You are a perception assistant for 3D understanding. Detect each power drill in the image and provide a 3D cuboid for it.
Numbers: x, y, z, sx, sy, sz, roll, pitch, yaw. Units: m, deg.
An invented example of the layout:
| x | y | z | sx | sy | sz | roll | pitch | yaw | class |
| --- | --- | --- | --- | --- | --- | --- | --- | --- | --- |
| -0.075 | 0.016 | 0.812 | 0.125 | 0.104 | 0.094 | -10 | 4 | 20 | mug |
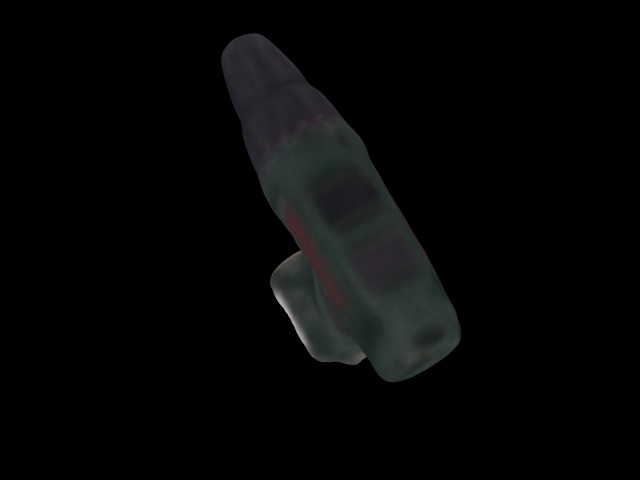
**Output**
| x | y | z | sx | sy | sz | roll | pitch | yaw | class |
| --- | --- | --- | --- | --- | --- | --- | --- | --- | --- |
| 0.004 | 0.001 | 0.400 | 0.076 | 0.208 | 0.229 | -29 | 66 | -14 | power drill |
